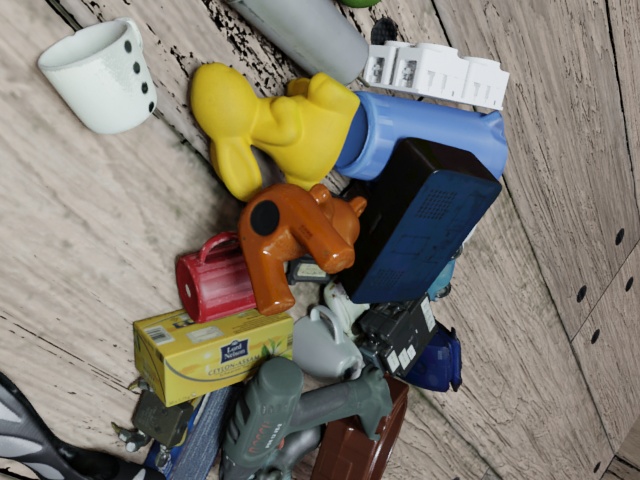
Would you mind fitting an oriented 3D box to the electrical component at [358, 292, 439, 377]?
[{"bbox_3d":[0.116,0.140,0.819,0.134,0.058,0.114,-45,132,-26],"label":"electrical component"}]

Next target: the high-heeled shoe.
[{"bbox_3d":[-0.266,0.212,0.579,0.248,0.086,0.145,17,96,-39],"label":"high-heeled shoe"}]

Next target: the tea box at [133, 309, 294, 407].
[{"bbox_3d":[-0.127,0.125,0.652,0.169,0.098,0.068,-10,114,-36],"label":"tea box"}]

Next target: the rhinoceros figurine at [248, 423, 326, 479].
[{"bbox_3d":[-0.069,0.326,0.780,0.190,0.112,0.073,-41,132,-31],"label":"rhinoceros figurine"}]

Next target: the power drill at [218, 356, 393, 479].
[{"bbox_3d":[-0.022,0.233,0.695,0.207,0.086,0.231,0,128,-18],"label":"power drill"}]

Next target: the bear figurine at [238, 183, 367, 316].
[{"bbox_3d":[-0.003,0.005,0.607,0.120,0.132,0.195,-37,157,18],"label":"bear figurine"}]

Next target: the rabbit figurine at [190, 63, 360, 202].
[{"bbox_3d":[-0.068,-0.129,0.603,0.173,0.122,0.162,19,105,-29],"label":"rabbit figurine"}]

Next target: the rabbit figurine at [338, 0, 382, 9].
[{"bbox_3d":[0.039,-0.332,0.588,0.159,0.121,0.170,-31,140,-23],"label":"rabbit figurine"}]

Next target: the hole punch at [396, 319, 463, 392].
[{"bbox_3d":[0.185,0.203,0.945,0.092,0.116,0.142,-20,120,-24],"label":"hole punch"}]

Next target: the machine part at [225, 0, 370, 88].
[{"bbox_3d":[-0.022,-0.243,0.597,0.243,0.079,0.079,28,89,-43],"label":"machine part"}]

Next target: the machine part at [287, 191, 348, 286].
[{"bbox_3d":[-0.002,-0.002,0.746,0.084,0.039,0.138,3,108,-33],"label":"machine part"}]

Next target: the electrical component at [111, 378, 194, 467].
[{"bbox_3d":[-0.202,0.214,0.650,0.102,0.078,0.045,-62,158,6],"label":"electrical component"}]

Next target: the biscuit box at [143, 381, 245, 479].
[{"bbox_3d":[-0.172,0.263,0.698,0.062,0.059,0.202,25,91,-45],"label":"biscuit box"}]

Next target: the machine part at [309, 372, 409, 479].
[{"bbox_3d":[0.068,0.322,0.857,0.201,0.087,0.200,-11,119,-69],"label":"machine part"}]

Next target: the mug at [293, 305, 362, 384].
[{"bbox_3d":[0.014,0.154,0.777,0.081,0.107,0.109,-3,112,-41],"label":"mug"}]

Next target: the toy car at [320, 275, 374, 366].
[{"bbox_3d":[0.061,0.128,0.841,0.073,0.056,0.201,-42,130,-19],"label":"toy car"}]

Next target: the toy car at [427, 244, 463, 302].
[{"bbox_3d":[0.156,0.024,0.858,0.103,0.109,0.161,-6,126,-13],"label":"toy car"}]

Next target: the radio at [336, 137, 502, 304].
[{"bbox_3d":[0.123,-0.016,0.705,0.131,0.073,0.229,2,133,-31],"label":"radio"}]
